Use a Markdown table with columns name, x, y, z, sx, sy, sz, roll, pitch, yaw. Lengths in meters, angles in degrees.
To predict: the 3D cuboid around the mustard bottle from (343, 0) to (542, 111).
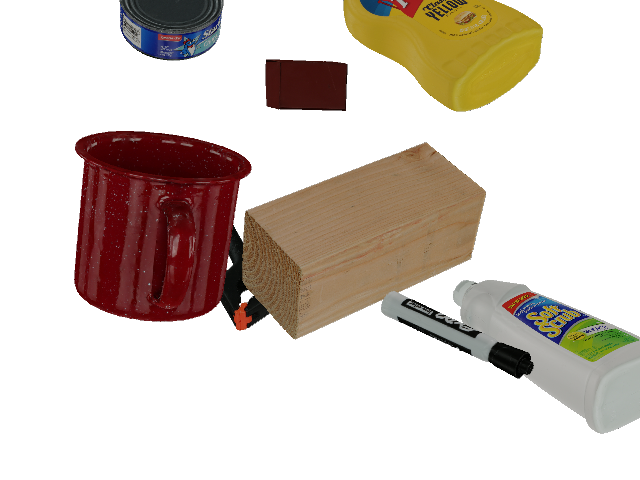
| name | x | y | z | sx | sy | sz | roll | pitch | yaw |
| --- | --- | --- | --- | --- | --- | --- | --- | --- | --- |
| mustard bottle | 0.075 | -0.179 | 0.841 | 0.096 | 0.058 | 0.192 | -34 | 55 | -21 |

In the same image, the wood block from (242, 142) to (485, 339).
| name | x | y | z | sx | sy | sz | roll | pitch | yaw |
| --- | --- | --- | --- | --- | --- | --- | --- | --- | --- |
| wood block | 0.039 | -0.003 | 0.979 | 0.205 | 0.090 | 0.091 | -23 | 48 | -29 |

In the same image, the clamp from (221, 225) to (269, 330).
| name | x | y | z | sx | sy | sz | roll | pitch | yaw |
| --- | --- | --- | --- | --- | --- | --- | --- | --- | --- |
| clamp | -0.062 | 0.036 | 1.234 | 0.120 | 0.039 | 0.171 | -5 | 41 | 7 |

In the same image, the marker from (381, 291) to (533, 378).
| name | x | y | z | sx | sy | sz | roll | pitch | yaw |
| --- | --- | --- | --- | --- | --- | --- | --- | --- | --- |
| marker | 0.093 | 0.065 | 0.736 | 0.121 | 0.020 | 0.020 | 24 | 15 | 37 |

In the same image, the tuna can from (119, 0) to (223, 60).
| name | x | y | z | sx | sy | sz | roll | pitch | yaw |
| --- | --- | --- | --- | --- | --- | --- | --- | --- | --- |
| tuna can | -0.125 | -0.189 | 0.891 | 0.086 | 0.086 | 0.034 | 0 | -39 | -11 |

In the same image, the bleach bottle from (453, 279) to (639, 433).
| name | x | y | z | sx | sy | sz | roll | pitch | yaw |
| --- | --- | --- | --- | --- | --- | --- | --- | --- | --- |
| bleach bottle | 0.214 | 0.096 | 1.045 | 0.102 | 0.068 | 0.251 | -17 | 26 | -29 |

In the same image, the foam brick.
| name | x | y | z | sx | sy | sz | roll | pitch | yaw |
| --- | --- | --- | --- | --- | --- | --- | --- | --- | --- |
| foam brick | -0.015 | -0.167 | 1.146 | 0.078 | 0.051 | 0.053 | -1 | 12 | -19 |

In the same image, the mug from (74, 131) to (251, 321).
| name | x | y | z | sx | sy | sz | roll | pitch | yaw |
| --- | --- | --- | --- | --- | --- | --- | --- | --- | --- |
| mug | -0.084 | -0.004 | 0.564 | 0.093 | 0.081 | 0.117 | 2 | 19 | -22 |
